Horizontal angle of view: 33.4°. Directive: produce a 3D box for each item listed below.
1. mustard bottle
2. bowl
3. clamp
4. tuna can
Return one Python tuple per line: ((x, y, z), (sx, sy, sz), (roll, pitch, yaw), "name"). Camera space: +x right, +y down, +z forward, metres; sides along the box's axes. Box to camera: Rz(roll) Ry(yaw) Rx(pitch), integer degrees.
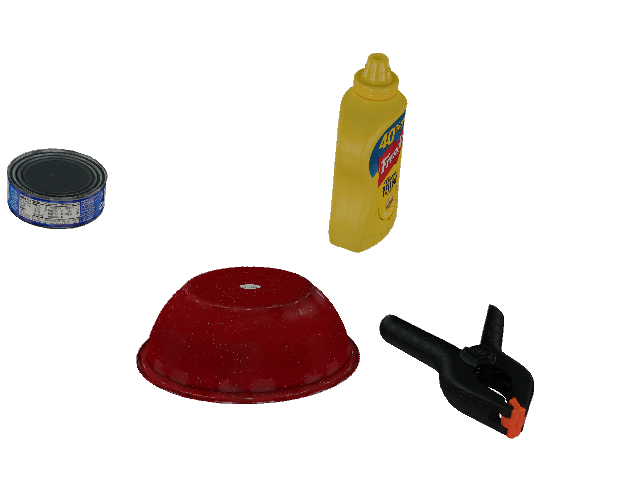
((0.047, -0.089, 1.010), (0.058, 0.192, 0.096), (21, 41, 21), "mustard bottle")
((-0.051, 0.058, 0.763), (0.162, 0.055, 0.162), (1, 17, 0), "bowl")
((0.140, 0.106, 0.927), (0.120, 0.039, 0.172), (-15, 36, -22), "clamp")
((-0.232, -0.046, 0.940), (0.086, 0.034, 0.086), (8, 32, -5), "tuna can")
